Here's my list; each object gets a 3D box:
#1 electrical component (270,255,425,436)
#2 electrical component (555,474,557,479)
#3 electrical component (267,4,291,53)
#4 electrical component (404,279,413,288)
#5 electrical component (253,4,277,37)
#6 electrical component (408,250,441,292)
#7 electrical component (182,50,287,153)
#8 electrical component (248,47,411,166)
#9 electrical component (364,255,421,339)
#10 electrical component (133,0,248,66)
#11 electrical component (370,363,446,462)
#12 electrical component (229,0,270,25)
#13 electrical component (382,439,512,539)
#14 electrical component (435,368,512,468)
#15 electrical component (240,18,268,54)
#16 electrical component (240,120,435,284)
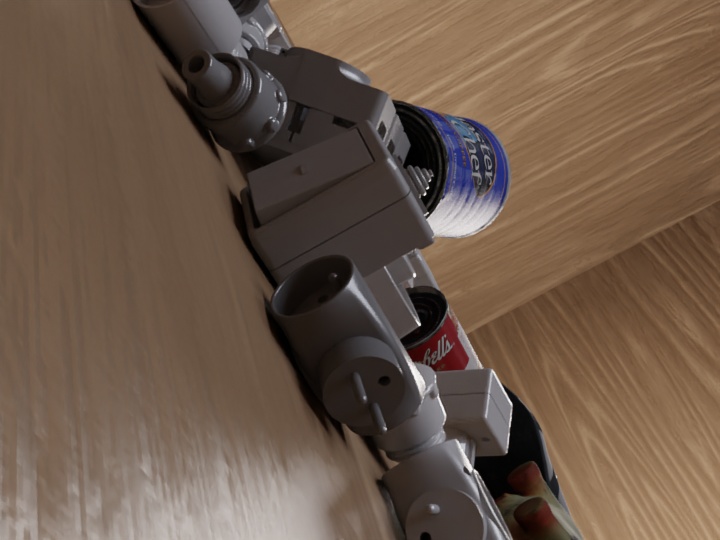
[{"bbox_3d":[-0.002,0.044,0.485,0.077,0.044,0.079,59,5,-29],"label":"electrical component"},{"bbox_3d":[0.148,0.206,1.006,0.065,0.077,0.047,57,7,-49],"label":"electrical component"},{"bbox_3d":[-0.094,-0.200,0.918,0.080,0.051,0.080,61,4,-8],"label":"electrical component"},{"bbox_3d":[0.008,-0.009,0.895,0.080,0.051,0.080,61,4,-8],"label":"electrical component"},{"bbox_3d":[-0.091,-0.173,0.740,0.066,0.055,0.048,62,4,1],"label":"electrical component"},{"bbox_3d":[0.039,0.007,1.084,0.061,0.062,0.096,60,5,-18],"label":"electrical component"},{"bbox_3d":[-0.071,-0.094,0.569,0.048,0.048,0.062,64,12,28],"label":"electrical component"},{"bbox_3d":[-0.022,-0.091,0.706,0.089,0.061,0.150,20,-3,9],"label":"electrical component"},{"bbox_3d":[0.000,0.000,0.684,0.108,0.060,0.108,61,4,-8],"label":"electrical component"},{"bbox_3d":[-0.090,-0.136,0.604,0.043,0.043,0.081,65,5,36],"label":"electrical component"},{"bbox_3d":[0.026,0.084,0.578,0.048,0.048,0.062,-107,175,-70],"label":"electrical component"},{"bbox_3d":[-0.091,-0.177,0.664,0.064,0.081,0.042,23,-28,46],"label":"electrical component"},{"bbox_3d":[0.044,0.124,0.517,0.077,0.044,0.079,63,4,17],"label":"electrical component"},{"bbox_3d":[0.056,0.108,0.685,0.047,0.066,0.076,57,35,-45],"label":"electrical component"},{"bbox_3d":[-0.082,-0.134,0.684,0.048,0.048,0.062,59,11,-29],"label":"electrical component"},{"bbox_3d":[-0.009,-0.034,0.553,0.061,0.096,0.061,59,5,-29],"label":"electrical component"}]
